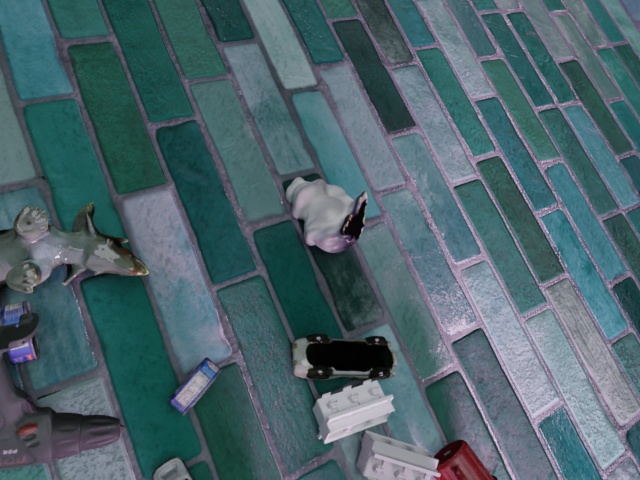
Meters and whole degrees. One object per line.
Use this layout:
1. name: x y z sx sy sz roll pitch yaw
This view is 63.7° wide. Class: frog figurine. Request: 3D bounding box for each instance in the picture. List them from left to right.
1. frog figurine: 0.003 -0.050 0.995 0.160 0.120 0.139 15 67 24
